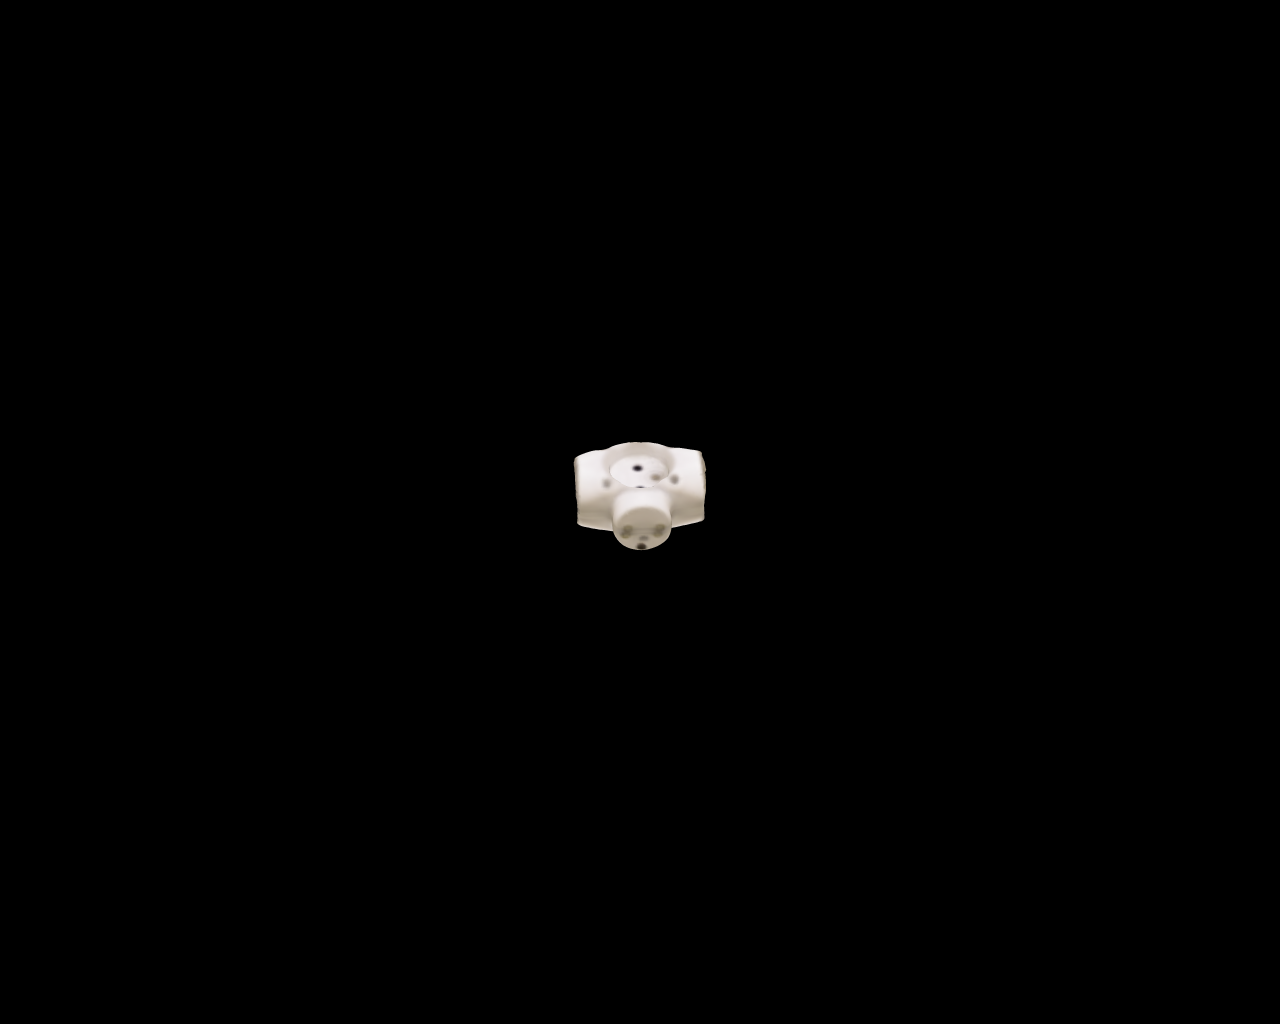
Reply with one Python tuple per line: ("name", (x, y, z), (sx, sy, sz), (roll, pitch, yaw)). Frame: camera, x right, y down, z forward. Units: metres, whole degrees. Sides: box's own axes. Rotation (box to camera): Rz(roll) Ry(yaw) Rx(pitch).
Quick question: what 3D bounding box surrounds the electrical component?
("electrical component", (0.001, -0.003, 0.650), (0.077, 0.044, 0.079), (-2, 43, -2))
